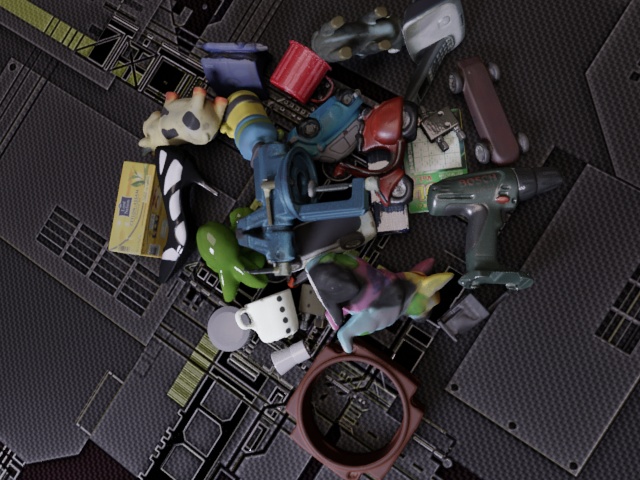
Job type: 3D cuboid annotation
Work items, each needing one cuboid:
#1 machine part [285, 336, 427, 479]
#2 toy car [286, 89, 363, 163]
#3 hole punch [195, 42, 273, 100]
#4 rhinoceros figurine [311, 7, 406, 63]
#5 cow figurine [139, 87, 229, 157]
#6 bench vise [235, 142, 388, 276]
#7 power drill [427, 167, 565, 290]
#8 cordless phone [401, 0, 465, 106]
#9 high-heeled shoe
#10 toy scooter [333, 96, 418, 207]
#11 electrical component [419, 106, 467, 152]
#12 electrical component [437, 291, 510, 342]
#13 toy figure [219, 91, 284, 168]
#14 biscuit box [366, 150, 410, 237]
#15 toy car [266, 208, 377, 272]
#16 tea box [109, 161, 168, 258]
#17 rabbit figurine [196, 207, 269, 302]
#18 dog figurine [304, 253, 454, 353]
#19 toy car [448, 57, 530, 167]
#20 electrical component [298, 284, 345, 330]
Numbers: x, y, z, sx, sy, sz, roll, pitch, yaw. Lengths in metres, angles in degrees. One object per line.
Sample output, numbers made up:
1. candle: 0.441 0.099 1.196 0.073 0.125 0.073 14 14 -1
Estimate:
1. machine part: 0.059 0.283 0.908 0.202 0.087 0.201 33 91 11
2. toy car: 0.020 -0.193 0.967 0.162 0.109 0.103 -39 101 -6
3. hole punch: -0.154 -0.316 1.005 0.142 0.116 0.092 8 94 12
4. rhinoceros figurine: 0.079 -0.351 0.942 0.190 0.112 0.073 -20 97 -22
5. cow figurine: -0.264 -0.209 1.007 0.195 0.085 0.127 6 80 41
6. bench vise: -0.020 -0.053 0.852 0.241 0.128 0.223 -5 76 23
7. power drill: 0.297 -0.024 0.878 0.232 0.086 0.207 -1 76 2
8. cordless phone: 0.172 -0.316 0.916 0.089 0.146 0.184 23 87 22
9. high-heeled shoe: -0.285 -0.047 0.990 0.145 0.086 0.248 33 105 2
10. toy scooter: 0.092 -0.148 0.892 0.135 0.075 0.183 5 89 13
11. electrical component: 0.212 -0.204 0.944 0.063 0.021 0.094 -32 77 7
12. electrical component: 0.253 0.114 0.892 0.119 0.075 0.048 -44 78 8
13. toy figure: -0.120 -0.200 0.970 0.089 0.082 0.180 -52 43 18
14. biscuit box: 0.118 -0.110 0.950 0.063 0.059 0.202 -6 83 12
15. toy car: -0.002 -0.003 0.924 0.202 0.056 0.073 -21 69 14
16. tea box: -0.332 -0.055 1.017 0.068 0.098 0.169 7 84 11
17. rabbit figurine: -0.163 0.026 0.936 0.121 0.170 0.159 -24 79 9
18. dog figurine: 0.104 0.072 0.885 0.219 0.109 0.191 -26 112 -8
19. toy car: 0.289 -0.221 0.931 0.089 0.053 0.202 -19 80 -6
20. electrical component: 0.005 0.112 0.960 0.078 0.045 0.102 -3 79 40
